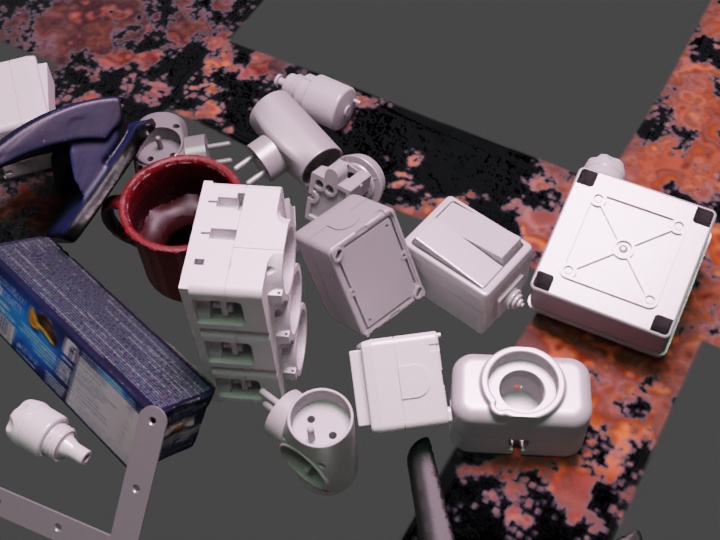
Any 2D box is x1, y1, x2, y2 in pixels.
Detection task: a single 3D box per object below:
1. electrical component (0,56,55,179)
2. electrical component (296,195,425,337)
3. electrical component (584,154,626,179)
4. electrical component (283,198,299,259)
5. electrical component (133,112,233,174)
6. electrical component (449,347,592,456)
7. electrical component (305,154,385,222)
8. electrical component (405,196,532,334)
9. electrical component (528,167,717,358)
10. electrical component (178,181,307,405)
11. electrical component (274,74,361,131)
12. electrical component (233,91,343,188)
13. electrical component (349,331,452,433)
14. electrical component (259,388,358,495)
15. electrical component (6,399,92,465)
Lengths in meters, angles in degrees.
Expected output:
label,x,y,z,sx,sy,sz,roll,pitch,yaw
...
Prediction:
label,x,y,z,sx,sy,sz,roll,pitch,yaw
electrical component,-0.290,-0.137,0.925,0.061,0.061,0.096,-16,56,-9
electrical component,0.000,0.000,0.808,0.062,0.096,0.061,-35,33,-21
electrical component,0.193,-0.062,0.872,0.035,0.035,0.061,17,60,13
electrical component,-0.069,-0.032,0.858,0.040,0.040,0.046,-3,50,0
electrical component,-0.146,-0.093,0.898,0.079,0.044,0.077,-9,55,-1
electrical component,0.111,0.092,0.751,0.095,0.059,0.053,2,55,4
electrical component,-0.011,-0.064,0.866,0.048,0.066,0.055,28,41,20
electrical component,0.086,-0.003,0.817,0.096,0.061,0.062,34,63,23
electrical component,0.195,-0.006,0.803,0.109,0.056,0.108,21,75,16
electrical component,-0.075,0.020,0.752,0.062,0.150,0.089,4,55,5
electrical component,-0.040,-0.151,0.939,0.078,0.040,0.040,26,60,19
electrical component,-0.068,-0.100,0.902,0.079,0.043,0.077,-36,65,-11
electrical component,0.025,0.078,0.747,0.061,0.096,0.061,-7,85,-3
electrical component,-0.038,0.108,0.734,0.079,0.077,0.044,33,63,23
electrical component,-0.217,0.118,0.760,0.061,0.035,0.035,27,60,16
